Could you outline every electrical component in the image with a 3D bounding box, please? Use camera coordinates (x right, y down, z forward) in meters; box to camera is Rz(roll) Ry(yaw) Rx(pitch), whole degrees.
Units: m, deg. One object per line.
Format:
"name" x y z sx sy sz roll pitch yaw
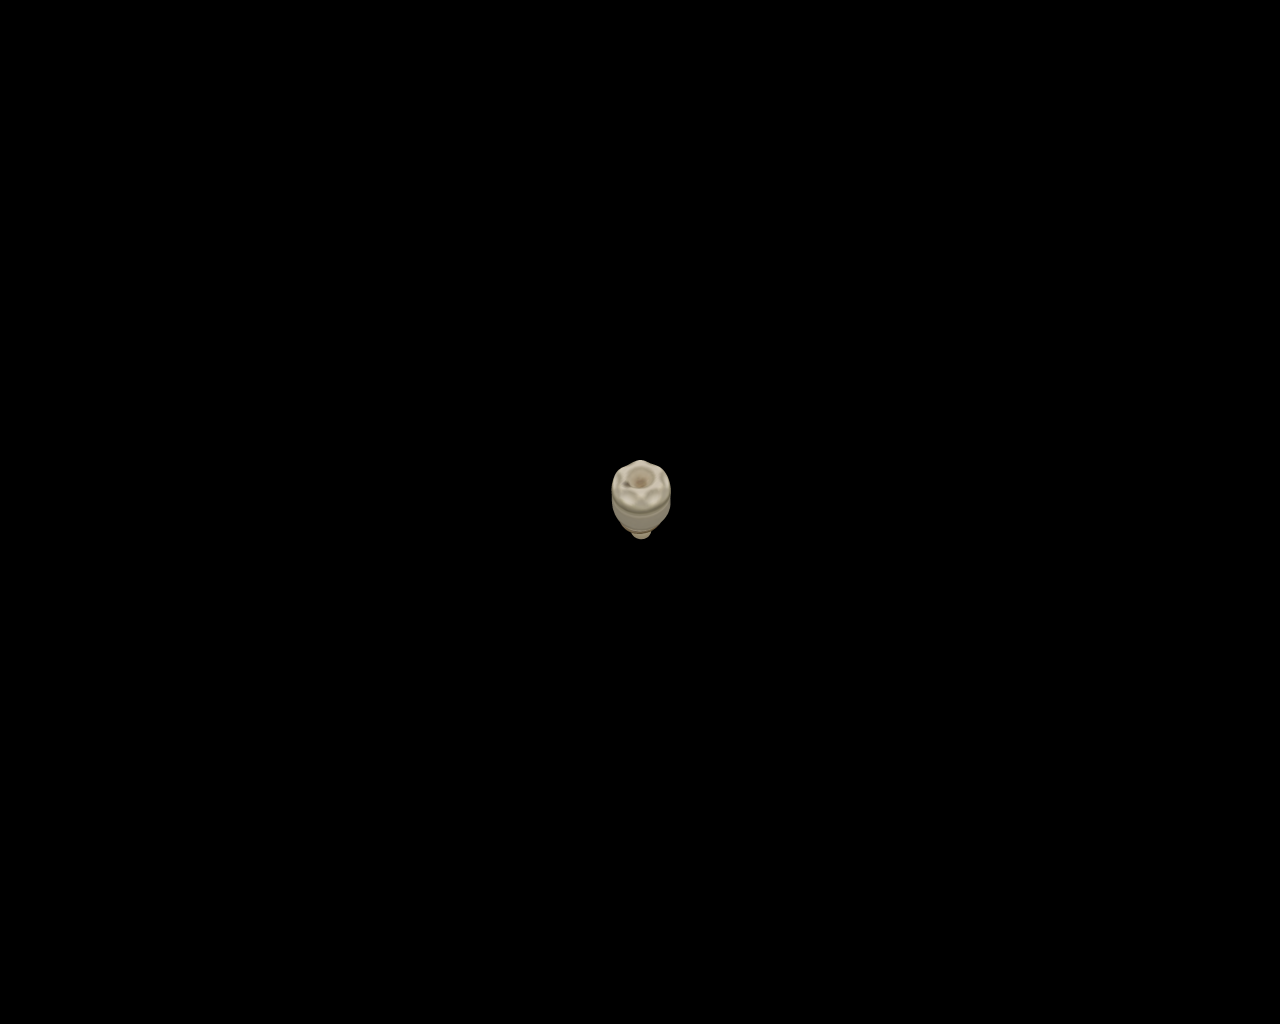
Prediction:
"electrical component" 0.001 -0.003 0.650 0.035 0.035 0.061 0 -36 0
